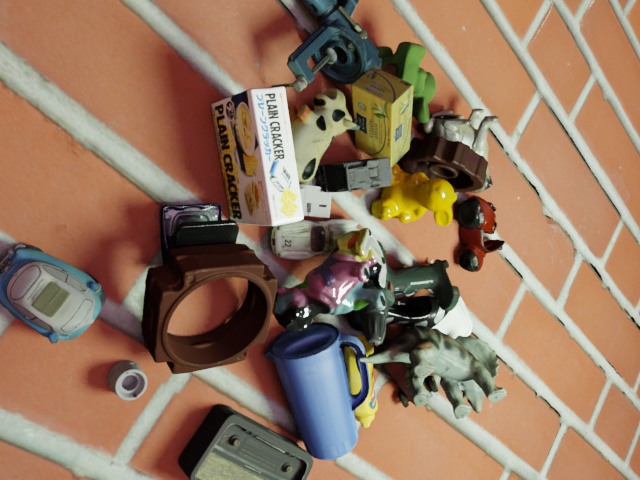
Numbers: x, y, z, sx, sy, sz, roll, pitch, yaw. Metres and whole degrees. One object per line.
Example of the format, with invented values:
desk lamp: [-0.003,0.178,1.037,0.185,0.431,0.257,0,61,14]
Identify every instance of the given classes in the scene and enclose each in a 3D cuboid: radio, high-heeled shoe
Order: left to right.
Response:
radio: [-0.127,0.404,0.981,0.229,0.073,0.131,40,73,-29]
high-heeled shoe: [0.175,0.131,1.135,0.249,0.086,0.145,-27,129,-10]

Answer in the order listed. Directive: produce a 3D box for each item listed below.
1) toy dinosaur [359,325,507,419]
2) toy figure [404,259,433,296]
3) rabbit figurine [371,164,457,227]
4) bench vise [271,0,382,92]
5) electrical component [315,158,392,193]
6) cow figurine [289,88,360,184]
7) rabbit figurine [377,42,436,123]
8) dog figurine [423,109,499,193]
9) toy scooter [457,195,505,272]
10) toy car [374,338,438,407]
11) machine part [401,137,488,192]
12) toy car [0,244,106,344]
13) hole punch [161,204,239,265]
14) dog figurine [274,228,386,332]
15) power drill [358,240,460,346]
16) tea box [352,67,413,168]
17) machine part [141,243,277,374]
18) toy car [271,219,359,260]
toy dinosaur: [0.233,0.239,1.087,0.404,0.192,0.131,31,111,-24]
toy figure: [0.219,0.085,1.196,0.154,0.058,0.064,-12,130,-34]
rabbit figurine: [0.212,-0.083,1.109,0.162,0.173,0.122,23,77,-28]
bench vise: [0.009,-0.365,0.983,0.240,0.129,0.223,-53,123,-29]
electrical component: [0.073,-0.127,1.048,0.134,0.115,0.058,-12,102,-30]
cow figurine: [-0.008,-0.197,1.006,0.127,0.086,0.195,32,81,-37]
rabbit figurine: [0.192,-0.317,1.113,0.170,0.121,0.159,-1,87,-48]
dog figurine: [0.312,-0.191,1.221,0.172,0.121,0.190,0,116,1]
toy scooter: [0.393,-0.017,1.290,0.135,0.075,0.183,-7,101,-32]
toy car: [0.182,0.285,1.177,0.089,0.053,0.202,-31,113,13]
machine part: [0.265,-0.159,1.141,0.179,0.179,0.056,28,78,-32]
toy car: [-0.385,0.079,0.771,0.161,0.103,0.109,46,69,-29]
hole punch: [-0.208,0.000,0.902,0.142,0.092,0.115,-7,126,-35]
dog figurine: [0.004,0.080,0.994,0.192,0.219,0.108,-82,148,-48]
power drill: [0.167,0.106,1.073,0.207,0.086,0.232,-2,52,-12]
tea box: [0.120,-0.233,1.035,0.068,0.098,0.169,-46,151,-21]
machine part: [-0.179,0.112,0.876,0.201,0.087,0.200,-5,120,-34]
toy car: [-0.002,-0.003,1.042,0.202,0.056,0.073,-4,96,-33]
